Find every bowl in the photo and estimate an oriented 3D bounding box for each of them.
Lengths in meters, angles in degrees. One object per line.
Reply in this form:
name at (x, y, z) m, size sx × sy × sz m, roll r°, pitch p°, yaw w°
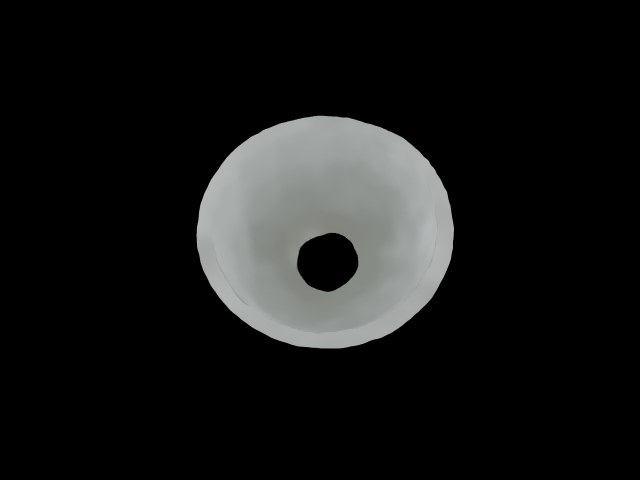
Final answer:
bowl at (0.004, 0.001, 0.400) m, size 0.167 × 0.075 × 0.167 m, roll 0°, pitch 66°, yaw 0°
